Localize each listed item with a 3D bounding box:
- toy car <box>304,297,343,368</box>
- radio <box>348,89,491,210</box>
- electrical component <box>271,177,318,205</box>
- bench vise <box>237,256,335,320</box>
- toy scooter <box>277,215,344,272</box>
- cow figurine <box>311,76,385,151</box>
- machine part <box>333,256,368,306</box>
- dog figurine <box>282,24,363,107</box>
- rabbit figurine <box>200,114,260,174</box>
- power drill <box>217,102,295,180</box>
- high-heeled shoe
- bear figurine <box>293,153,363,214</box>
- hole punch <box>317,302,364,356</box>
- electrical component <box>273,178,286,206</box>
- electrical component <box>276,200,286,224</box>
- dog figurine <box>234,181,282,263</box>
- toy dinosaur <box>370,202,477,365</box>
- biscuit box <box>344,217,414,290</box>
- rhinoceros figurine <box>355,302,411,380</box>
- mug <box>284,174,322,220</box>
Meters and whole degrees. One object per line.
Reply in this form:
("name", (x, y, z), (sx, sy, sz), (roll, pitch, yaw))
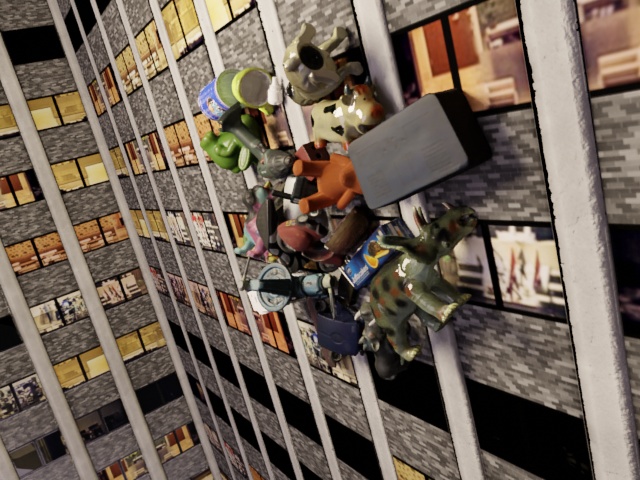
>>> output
("toy car", (0.013, 0.242, 1.445), (0.089, 0.053, 0.202), (-24, 84, 65))
("radio", (0.155, -0.147, 0.898), (0.230, 0.073, 0.131), (-25, 87, 49))
("electrical component", (-0.045, -0.107, 1.199), (0.075, 0.119, 0.047), (117, 167, -78))
("bench vise", (-0.088, 0.113, 1.290), (0.224, 0.240, 0.128), (4, 85, 39))
("toy scooter", (-0.003, -0.004, 1.245), (0.184, 0.075, 0.135), (31, 132, -17))
("cow figurine", (0.053, -0.239, 1.031), (0.195, 0.085, 0.127), (17, 130, 55))
("machine part", (0.070, 0.106, 1.276), (0.084, 0.039, 0.138), (45, 143, 26))
("dog figurine", (-0.035, -0.310, 1.042), (0.190, 0.172, 0.121), (-28, 74, 53))
("rabbit figurine", (-0.220, -0.257, 1.433), (0.170, 0.121, 0.159), (-33, 84, 45))
("power drill", (-0.147, -0.231, 1.290), (0.207, 0.086, 0.232), (40, 171, -6))
("high-heeled shoe", (-0.081, -0.009, 1.340), (0.086, 0.145, 0.248), (54, 147, 40))
("bear figurine", (0.045, -0.119, 1.077), (0.196, 0.132, 0.120), (3, 103, 64))
("hole punch", (0.054, 0.225, 1.335), (0.116, 0.092, 0.142), (30, 130, 42))
("electrical component", (-0.093, -0.122, 1.344), (0.021, 0.094, 0.063), (35, 156, -18))
("electrical component", (-0.095, -0.068, 1.376), (0.045, 0.102, 0.078), (37, 161, 52))
("dog figurine", (-0.134, -0.048, 1.453), (0.109, 0.191, 0.219), (14, 87, 58))
("toy dinosaur", (0.158, 0.101, 1.011), (0.192, 0.131, 0.404), (46, 141, 17))
("biscuit box", (0.119, 0.033, 1.123), (0.063, 0.059, 0.202), (59, 149, 16))
("rhinoceros figurine", (0.135, 0.215, 1.171), (0.073, 0.112, 0.190), (21, 134, 55))
("mug", (-0.041, -0.102, 1.279), (0.110, 0.081, 0.107), (19, 121, 47))
